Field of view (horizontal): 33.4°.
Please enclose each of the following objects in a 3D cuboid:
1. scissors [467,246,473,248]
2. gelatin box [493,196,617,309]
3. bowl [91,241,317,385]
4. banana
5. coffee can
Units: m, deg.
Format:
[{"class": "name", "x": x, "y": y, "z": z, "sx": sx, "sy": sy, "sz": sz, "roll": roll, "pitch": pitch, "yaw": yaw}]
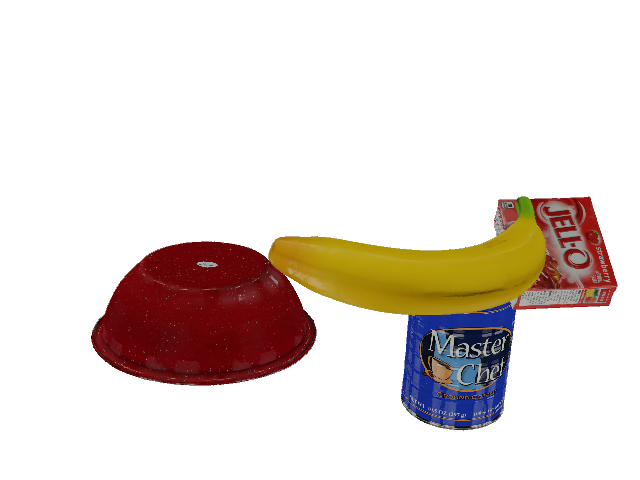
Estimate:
[{"class": "scissors", "x": 0.155, "y": 0.048, "z": 1.228, "sx": 0.201, "sy": 0.016, "sz": 0.096, "roll": -10, "pitch": 40, "yaw": -33}, {"class": "gelatin box", "x": 0.173, "y": 0.008, "z": 0.796, "sx": 0.073, "sy": 0.089, "sz": 0.030, "roll": -2, "pitch": -39, "yaw": -3}, {"class": "bowl", "x": -0.082, "y": 0.042, "z": 0.760, "sx": 0.162, "sy": 0.055, "sz": 0.162, "roll": 2, "pitch": 21, "yaw": -1}, {"class": "banana", "x": 0.066, "y": 0.015, "z": 0.618, "sx": 0.197, "sy": 0.037, "sz": 0.070, "roll": -8, "pitch": 38, "yaw": -34}, {"class": "coffee can", "x": 0.133, "y": 0.095, "z": 1.027, "sx": 0.103, "sy": 0.140, "sz": 0.103, "roll": 2, "pitch": 25, "yaw": -1}]
